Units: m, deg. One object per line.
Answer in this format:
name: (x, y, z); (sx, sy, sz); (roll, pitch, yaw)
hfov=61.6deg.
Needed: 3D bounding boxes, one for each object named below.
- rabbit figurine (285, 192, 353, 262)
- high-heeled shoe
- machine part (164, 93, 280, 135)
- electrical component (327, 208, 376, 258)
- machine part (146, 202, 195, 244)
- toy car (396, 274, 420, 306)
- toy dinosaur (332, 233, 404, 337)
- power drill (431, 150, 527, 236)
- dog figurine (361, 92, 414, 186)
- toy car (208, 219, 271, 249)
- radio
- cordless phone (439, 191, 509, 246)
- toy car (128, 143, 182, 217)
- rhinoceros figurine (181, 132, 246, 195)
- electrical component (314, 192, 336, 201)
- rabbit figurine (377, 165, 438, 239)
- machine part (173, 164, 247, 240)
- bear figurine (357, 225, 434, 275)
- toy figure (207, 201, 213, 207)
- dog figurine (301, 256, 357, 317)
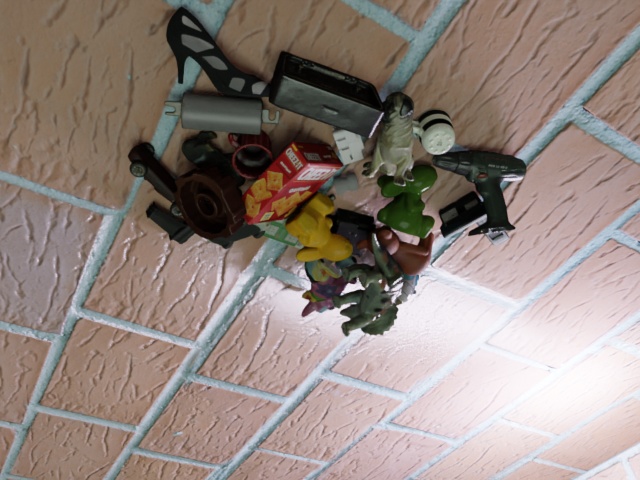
rabbit figurine: (-0.003, -0.004, 1.330); (0.173, 0.122, 0.162); (38, 134, -11)
high-heeled shoe: (-0.188, -0.371, 1.089); (0.249, 0.086, 0.145); (2, 103, -30)
machine part: (-0.209, -0.269, 1.153); (0.243, 0.079, 0.079); (3, 131, -9)
electrical component: (0.067, -0.019, 1.416); (0.134, 0.058, 0.114); (11, 128, -15)
machine part: (-0.382, -0.041, 1.369); (0.084, 0.039, 0.138); (-28, 130, 25)
toy car: (0.210, 0.137, 1.539); (0.162, 0.103, 0.109); (-30, 126, 18)
toy dinosaur: (0.148, 0.124, 1.372); (0.192, 0.131, 0.404); (-11, 144, -30)
power drill: (0.384, -0.113, 1.291); (0.232, 0.207, 0.086); (-5, 172, -11)
dog figurine: (0.174, -0.234, 1.202); (0.121, 0.172, 0.190); (13, 110, 2)
toy car: (-0.213, -0.029, 1.362); (0.202, 0.056, 0.073); (-17, 141, 35)
radio: (0.012, -0.301, 1.108); (0.229, 0.131, 0.073); (16, 128, -18)
cordless phone: (0.411, -0.028, 1.425); (0.147, 0.089, 0.184); (-32, 131, 21)
toy car: (-0.370, -0.135, 1.251); (0.053, 0.089, 0.202); (-24, 131, 15)
rhinoceros figurine: (-0.240, -0.162, 1.249); (0.112, 0.073, 0.190); (-28, 128, 17)
electrical component: (-0.008, -0.095, 1.364); (0.094, 0.021, 0.063); (-32, 126, 22)
rabbit figurine: (0.217, -0.114, 1.330); (0.159, 0.121, 0.170); (17, 110, -12)
machine part: (-0.247, -0.083, 1.209); (0.180, 0.056, 0.179); (18, 128, 24)
bear figurine: (0.197, 0.009, 1.398); (0.195, 0.132, 0.120); (32, 134, -24)
toy figure: (-0.255, -0.064, 1.316); (0.058, 0.155, 0.064); (-14, 110, -45)
dog figurine: (-0.004, 0.123, 1.506); (0.191, 0.108, 0.219); (27, 127, -27)
